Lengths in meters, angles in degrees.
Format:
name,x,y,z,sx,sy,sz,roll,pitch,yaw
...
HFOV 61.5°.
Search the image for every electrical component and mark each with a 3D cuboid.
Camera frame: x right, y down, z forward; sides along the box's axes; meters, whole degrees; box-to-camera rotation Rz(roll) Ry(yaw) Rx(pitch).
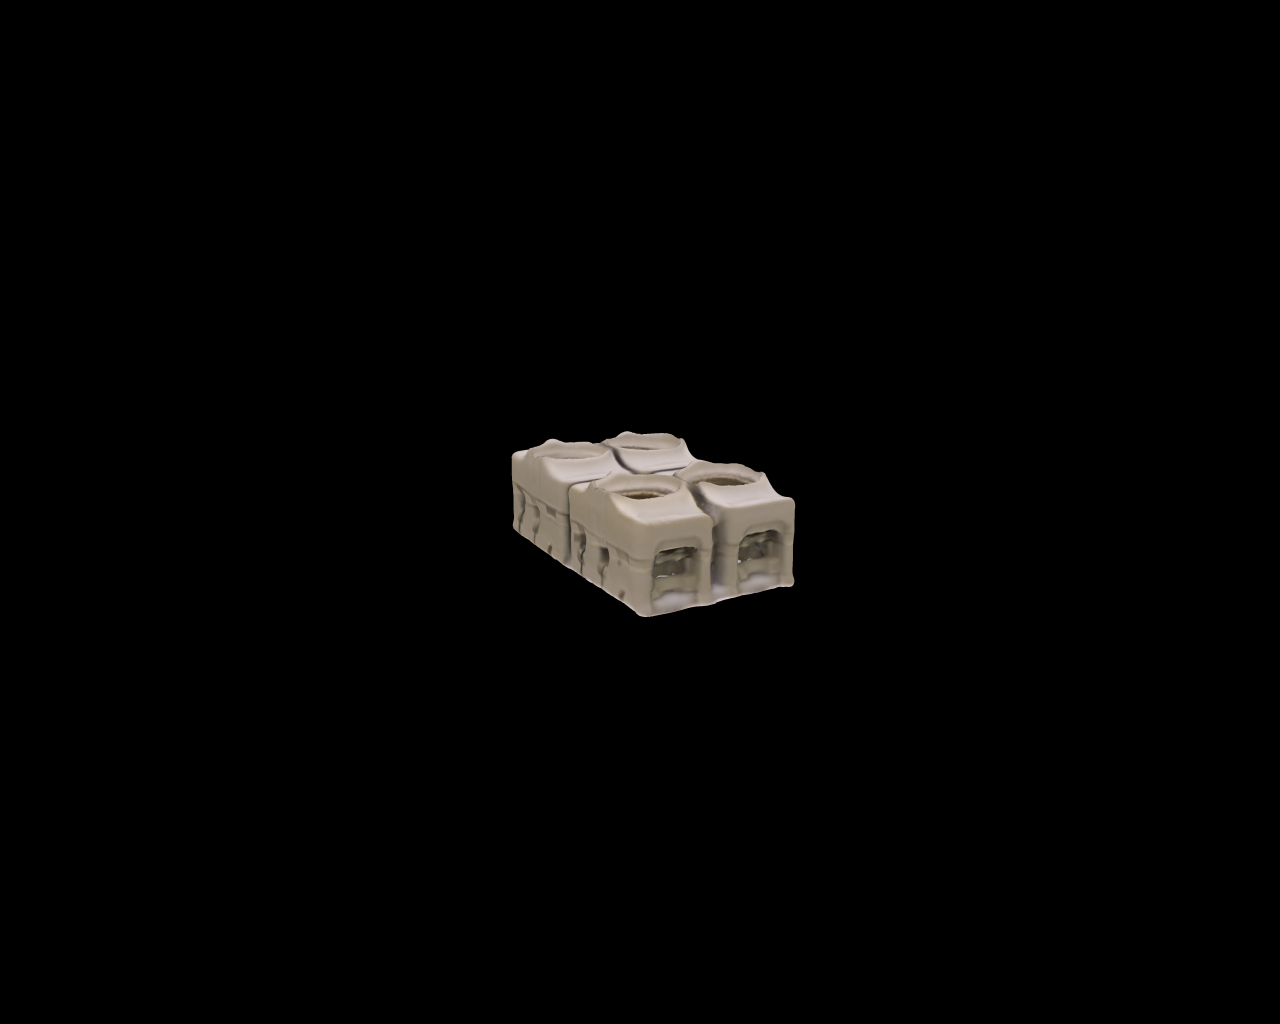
name,x,y,z,sx,sy,sz,roll,pitch,yaw
electrical component,0.001,-0.003,0.650,0.105,0.060,0.186,-8,18,-26
